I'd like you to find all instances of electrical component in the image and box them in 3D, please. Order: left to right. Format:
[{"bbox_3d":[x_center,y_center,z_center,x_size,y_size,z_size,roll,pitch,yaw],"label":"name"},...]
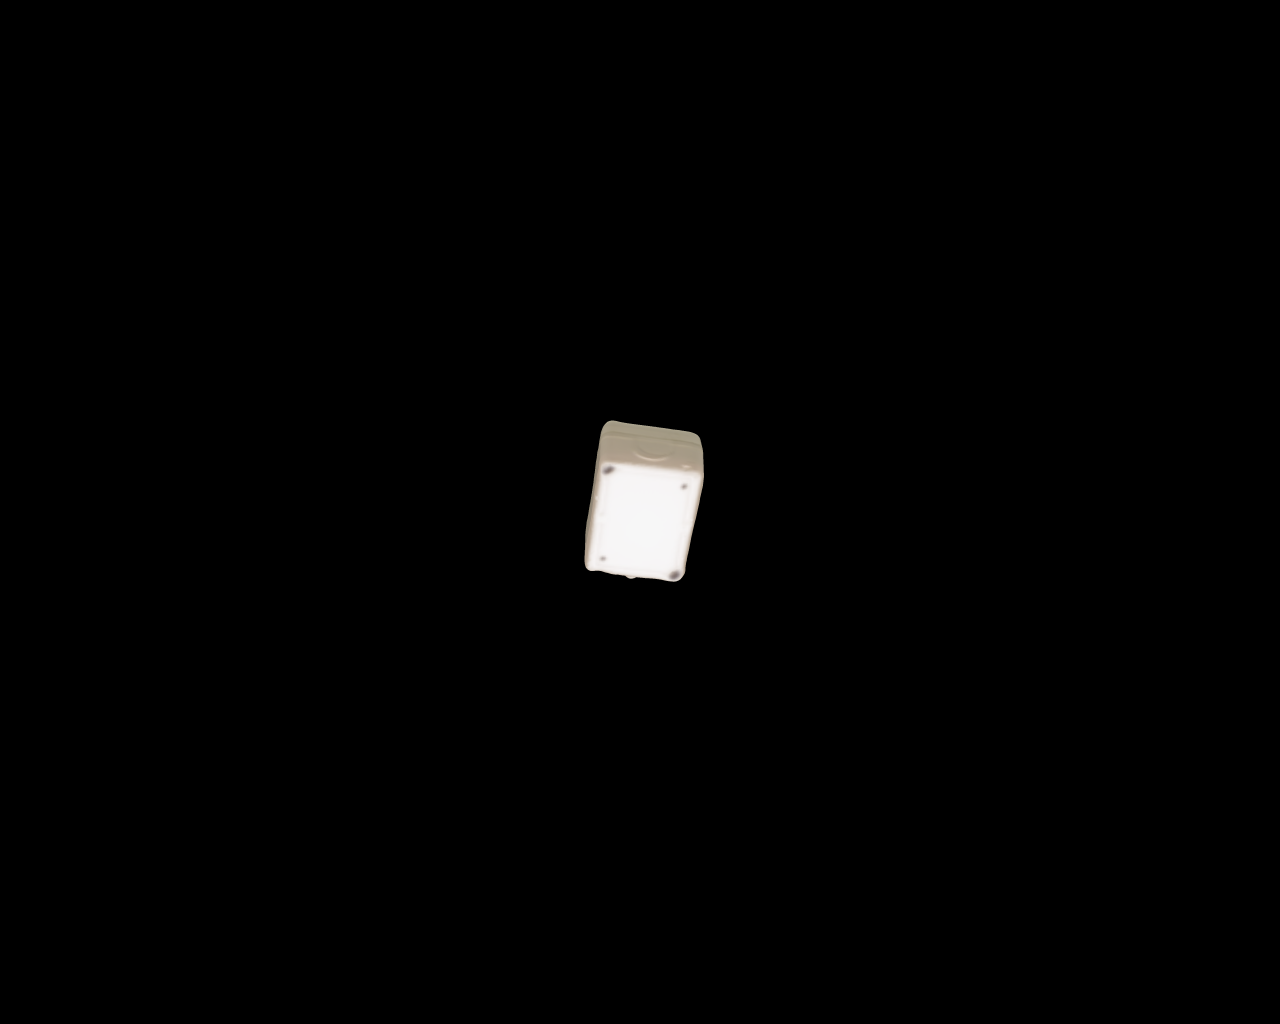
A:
[{"bbox_3d":[0.001,-0.003,0.650,0.062,0.096,0.061,7,32,-5],"label":"electrical component"}]
